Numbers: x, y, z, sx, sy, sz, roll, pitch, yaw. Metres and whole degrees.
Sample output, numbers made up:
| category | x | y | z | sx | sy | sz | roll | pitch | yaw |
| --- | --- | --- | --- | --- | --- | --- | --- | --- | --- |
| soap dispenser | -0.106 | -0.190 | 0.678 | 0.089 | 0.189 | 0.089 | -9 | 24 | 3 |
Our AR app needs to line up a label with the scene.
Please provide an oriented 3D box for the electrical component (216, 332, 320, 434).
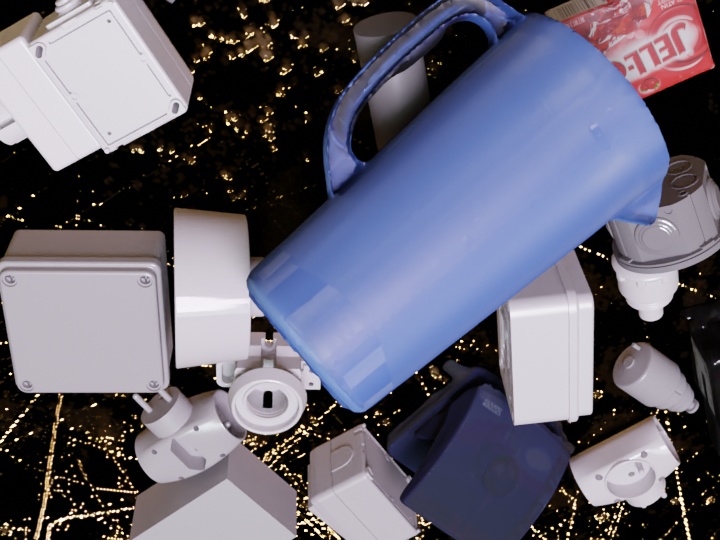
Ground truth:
| category | x | y | z | sx | sy | sz | roll | pitch | yaw |
| --- | --- | --- | --- | --- | --- | --- | --- | --- | --- |
| electrical component | -0.068 | 0.085 | 0.802 | 0.078 | 0.057 | 0.058 | 1 | 122 | -4 |

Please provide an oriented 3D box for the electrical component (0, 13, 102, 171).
| category | x | y | z | sx | sy | sz | roll | pitch | yaw |
| --- | --- | --- | --- | --- | --- | --- | --- | --- | --- |
| electrical component | -0.214 | -0.104 | 0.680 | 0.076 | 0.047 | 0.083 | -26 | 120 | 13 |

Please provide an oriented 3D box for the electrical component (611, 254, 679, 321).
| category | x | y | z | sx | sy | sz | roll | pitch | yaw |
| --- | --- | --- | --- | --- | --- | --- | --- | --- | --- |
| electrical component | 0.209 | 0.009 | 0.778 | 0.048 | 0.048 | 0.062 | -13 | 129 | 5 |

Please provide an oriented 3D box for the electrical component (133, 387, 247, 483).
| category | x | y | z | sx | sy | sz | roll | pitch | yaw |
| --- | --- | --- | --- | --- | --- | --- | --- | --- | --- |
| electrical component | -0.141 | 0.117 | 0.827 | 0.077 | 0.043 | 0.079 | -30 | 119 | 15 |

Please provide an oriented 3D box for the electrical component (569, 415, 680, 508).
| category | x | y | z | sx | sy | sz | roll | pitch | yaw |
| --- | --- | --- | --- | --- | --- | --- | --- | --- | --- |
| electrical component | 0.224 | 0.167 | 0.878 | 0.077 | 0.044 | 0.079 | -31 | 119 | 16 |

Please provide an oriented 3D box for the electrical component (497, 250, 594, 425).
| category | x | y | z | sx | sy | sz | roll | pitch | yaw |
| --- | --- | --- | --- | --- | --- | --- | --- | --- | --- |
| electrical component | 0.133 | 0.047 | 0.777 | 0.057 | 0.078 | 0.113 | -6 | 123 | 1 |

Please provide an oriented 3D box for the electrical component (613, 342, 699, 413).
| category | x | y | z | sx | sy | sz | roll | pitch | yaw |
| --- | --- | --- | --- | --- | --- | --- | --- | --- | --- |
| electrical component | 0.231 | 0.088 | 0.831 | 0.078 | 0.040 | 0.040 | 33 | 115 | -22 |

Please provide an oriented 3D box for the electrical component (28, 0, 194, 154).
| category | x | y | z | sx | sy | sz | roll | pitch | yaw |
| --- | --- | --- | --- | --- | --- | --- | --- | --- | --- |
| electrical component | -0.153 | -0.133 | 0.656 | 0.062 | 0.061 | 0.096 | -26 | 120 | 13 |

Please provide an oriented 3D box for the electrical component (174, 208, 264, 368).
| category | x | y | z | sx | sy | sz | roll | pitch | yaw |
| --- | --- | --- | --- | --- | --- | --- | --- | --- | --- |
| electrical component | -0.095 | 0.012 | 0.728 | 0.060 | 0.108 | 0.108 | -1 | 123 | -9 |

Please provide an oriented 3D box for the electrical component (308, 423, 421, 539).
| category | x | y | z | sx | sy | sz | roll | pitch | yaw |
| --- | --- | --- | --- | --- | --- | --- | --- | --- | --- |
| electrical component | 0.004 | 0.184 | 0.867 | 0.061 | 0.061 | 0.096 | -30 | 119 | 15 |

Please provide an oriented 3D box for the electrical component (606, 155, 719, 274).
| category | x | y | z | sx | sy | sz | roll | pitch | yaw |
| --- | --- | --- | --- | --- | --- | --- | --- | --- | --- |
| electrical component | 0.206 | -0.037 | 0.728 | 0.080 | 0.080 | 0.051 | -22 | 116 | 10 |

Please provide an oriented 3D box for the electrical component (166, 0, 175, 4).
| category | x | y | z | sx | sy | sz | roll | pitch | yaw |
| --- | --- | --- | --- | --- | --- | --- | --- | --- | --- |
| electrical component | -0.135 | -0.196 | 0.627 | 0.081 | 0.043 | 0.043 | 30 | 116 | -20 |

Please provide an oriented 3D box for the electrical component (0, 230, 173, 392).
| category | x | y | z | sx | sy | sz | roll | pitch | yaw |
| --- | --- | --- | --- | --- | --- | --- | --- | --- | --- |
| electrical component | -0.191 | 0.030 | 0.761 | 0.109 | 0.056 | 0.108 | 0 | 123 | -3 |
